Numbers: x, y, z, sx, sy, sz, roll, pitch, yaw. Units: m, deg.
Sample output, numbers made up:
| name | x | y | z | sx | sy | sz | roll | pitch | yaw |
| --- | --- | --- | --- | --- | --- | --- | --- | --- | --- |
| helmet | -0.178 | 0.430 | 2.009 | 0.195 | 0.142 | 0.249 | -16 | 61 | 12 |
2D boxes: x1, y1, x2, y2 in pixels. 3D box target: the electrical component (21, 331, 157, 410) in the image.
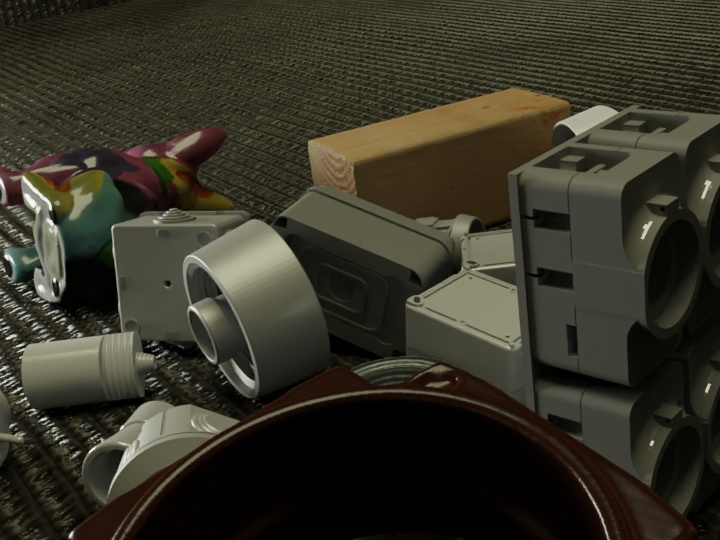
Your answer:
| name | x | y | z | sx | sy | sz | roll | pitch | yaw |
| --- | --- | --- | --- | --- | --- | --- | --- | --- | --- |
| electrical component | -0.174 | 0.065 | 0.702 | 0.081 | 0.043 | 0.043 | -7 | 22 | 3 |

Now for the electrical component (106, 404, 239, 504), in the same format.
| name | x | y | z | sx | sy | sz | roll | pitch | yaw |
| --- | --- | --- | --- | --- | --- | --- | --- | --- | --- |
| electrical component | -0.080 | 0.108 | 0.520 | 0.080 | 0.080 | 0.051 | -10 | 17 | -4 |

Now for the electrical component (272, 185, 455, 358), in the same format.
| name | x | y | z | sx | sy | sz | roll | pitch | yaw |
| --- | --- | --- | --- | --- | --- | --- | --- | --- | --- |
| electrical component | 0.000 | 0.000 | 0.718 | 0.113 | 0.078 | 0.057 | 23 | 36 | 18 |

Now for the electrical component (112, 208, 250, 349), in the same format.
| name | x | y | z | sx | sy | sz | roll | pitch | yaw |
| --- | --- | --- | --- | --- | --- | --- | --- | --- | --- |
| electrical component | -0.124 | 0.005 | 0.759 | 0.100 | 0.099 | 0.048 | 1 | 11 | 20 |

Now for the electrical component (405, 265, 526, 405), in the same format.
| name | x | y | z | sx | sy | sz | roll | pitch | yaw |
| --- | --- | --- | --- | --- | --- | --- | --- | --- | --- |
| electrical component | 0.081 | 0.048 | 0.642 | 0.096 | 0.061 | 0.062 | 22 | 37 | 38 |

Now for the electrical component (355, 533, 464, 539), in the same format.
| name | x | y | z | sx | sy | sz | roll | pitch | yaw |
| --- | --- | --- | --- | --- | --- | --- | --- | --- | --- |
| electrical component | 0.031 | 0.107 | 0.530 | 0.079 | 0.043 | 0.077 | -16 | 24 | -18 |

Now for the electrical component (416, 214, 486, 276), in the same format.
| name | x | y | z | sx | sy | sz | roll | pitch | yaw |
| --- | --- | --- | --- | --- | --- | --- | --- | --- | --- |
| electrical component | 0.064 | -0.017 | 0.815 | 0.055 | 0.048 | 0.066 | -5 | 22 | 29 |

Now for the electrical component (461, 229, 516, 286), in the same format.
| name | x | y | z | sx | sy | sz | roll | pitch | yaw |
| --- | --- | --- | --- | --- | --- | --- | --- | --- | --- |
| electrical component | 0.118 | 0.008 | 0.713 | 0.096 | 0.061 | 0.061 | -6 | 23 | 7 |

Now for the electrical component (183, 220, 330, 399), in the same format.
| name | x | y | z | sx | sy | sz | roll | pitch | yaw |
| --- | --- | --- | --- | --- | --- | --- | --- | --- | --- |
| electrical component | -0.073 | 0.029 | 0.676 | 0.060 | 0.108 | 0.108 | -25 | 27 | -23 |

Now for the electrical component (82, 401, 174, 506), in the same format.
| name | x | y | z | sx | sy | sz | roll | pitch | yaw |
| --- | --- | --- | --- | --- | --- | --- | --- | --- | --- |
| electrical component | -0.122 | 0.101 | 0.602 | 0.044 | 0.044 | 0.065 | -3 | 18 | 12 |

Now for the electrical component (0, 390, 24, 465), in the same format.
| name | x | y | z | sx | sy | sz | roll | pitch | yaw |
| --- | --- | --- | --- | --- | --- | --- | --- | --- | --- |
| electrical component | -0.236 | 0.100 | 0.637 | 0.079 | 0.044 | 0.077 | 4 | 26 | 26 |

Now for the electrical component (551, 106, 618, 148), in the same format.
| name | x | y | z | sx | sy | sz | roll | pitch | yaw |
| --- | --- | --- | --- | --- | --- | --- | --- | --- | --- |
| electrical component | 0.196 | -0.081 | 0.862 | 0.064 | 0.099 | 0.099 | -17 | 24 | -7 |

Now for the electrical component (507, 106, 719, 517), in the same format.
| name | x | y | z | sx | sy | sz | roll | pitch | yaw |
| --- | --- | --- | --- | --- | --- | --- | --- | --- | --- |
| electrical component | 0.129 | 0.031 | 0.492 | 0.060 | 0.186 | 0.105 | 12 | 30 | 40 |
